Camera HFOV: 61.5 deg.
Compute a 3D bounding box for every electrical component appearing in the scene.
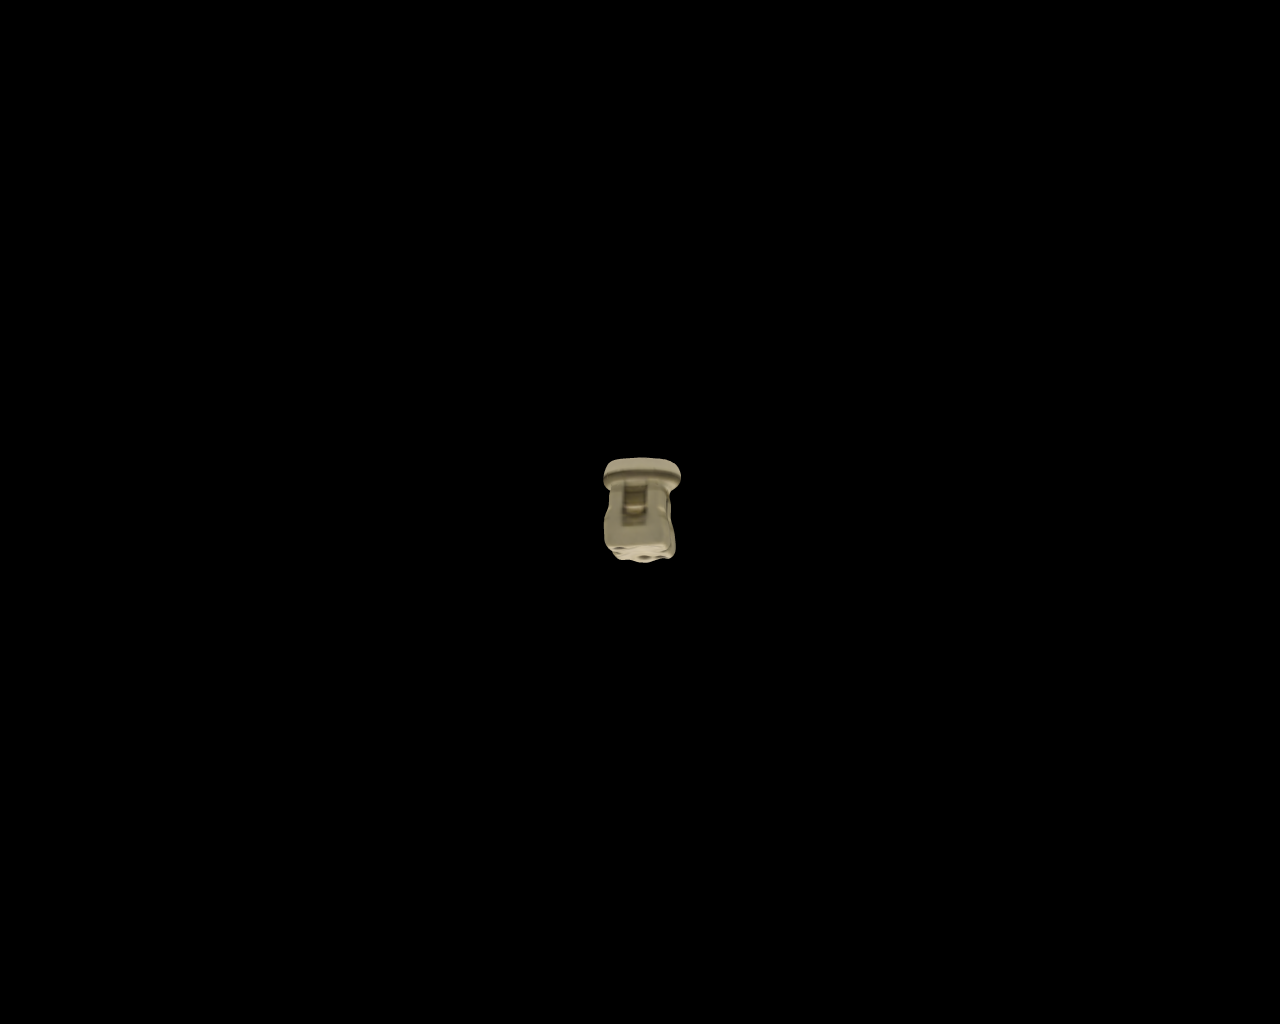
[{"bbox_3d":[0.001,-0.003,0.650,0.048,0.055,0.066,-2,-14,7],"label":"electrical component"}]
